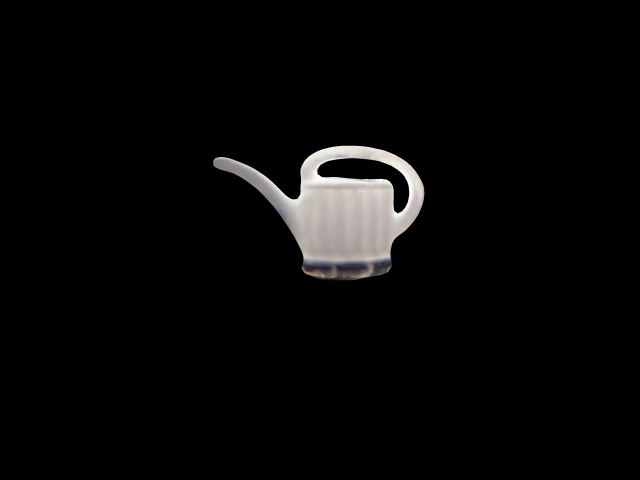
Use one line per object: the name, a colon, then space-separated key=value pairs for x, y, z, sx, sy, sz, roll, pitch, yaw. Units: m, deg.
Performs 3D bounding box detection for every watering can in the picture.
watering can: x=0.003 y=-0.043 z=0.850 sx=0.348 sy=0.223 sz=0.104 roll=-1 pitch=5 yaw=-7
